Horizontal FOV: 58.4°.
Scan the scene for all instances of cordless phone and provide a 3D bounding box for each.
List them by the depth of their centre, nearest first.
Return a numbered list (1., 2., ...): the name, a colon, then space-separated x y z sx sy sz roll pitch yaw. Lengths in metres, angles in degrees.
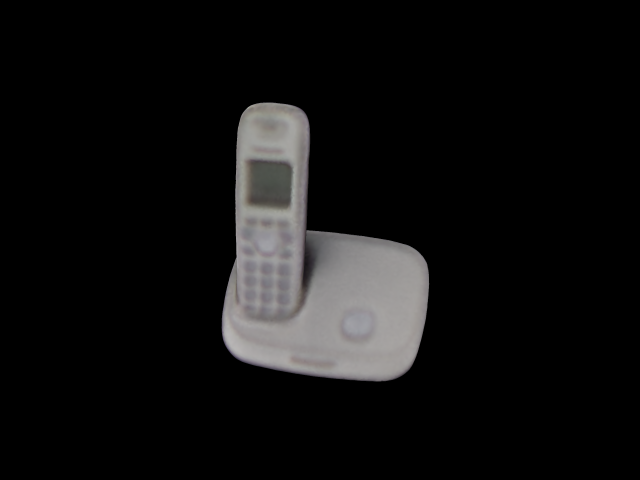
1. cordless phone: 0.004 0.001 0.400 0.147 0.185 0.094 5 25 11
